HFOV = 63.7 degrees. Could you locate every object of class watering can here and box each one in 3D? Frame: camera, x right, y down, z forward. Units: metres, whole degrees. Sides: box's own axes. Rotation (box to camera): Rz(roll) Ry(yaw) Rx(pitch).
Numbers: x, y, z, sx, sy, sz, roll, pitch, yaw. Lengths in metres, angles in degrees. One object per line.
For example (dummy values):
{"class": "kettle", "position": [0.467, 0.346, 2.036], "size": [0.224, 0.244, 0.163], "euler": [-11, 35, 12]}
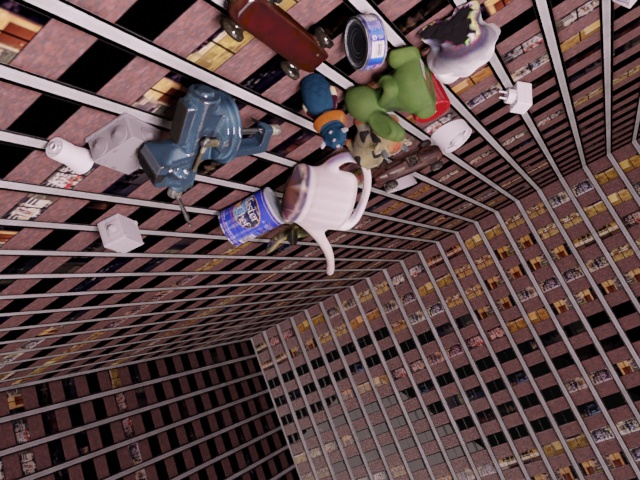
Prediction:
{"class": "watering can", "position": [0.004, -0.065, 1.297], "size": [0.224, 0.106, 0.342], "euler": [9, 113, -25]}

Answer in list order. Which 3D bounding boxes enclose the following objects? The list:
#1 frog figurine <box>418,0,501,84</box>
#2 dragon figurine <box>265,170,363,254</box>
{"class": "frog figurine", "position": [0.269, -0.344, 0.955], "size": [0.137, 0.125, 0.158], "euler": [-46, 148, 8]}
{"class": "dragon figurine", "position": [0.005, -0.086, 1.498], "size": [0.245, 0.123, 0.403], "euler": [-21, 168, -39]}
